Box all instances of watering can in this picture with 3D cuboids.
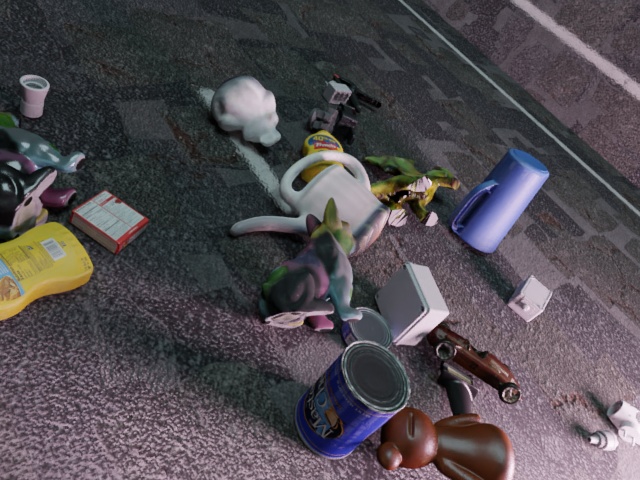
[{"bbox_3d":[0.003,-0.051,1.009,0.225,0.102,0.354,41,52,6],"label":"watering can"}]

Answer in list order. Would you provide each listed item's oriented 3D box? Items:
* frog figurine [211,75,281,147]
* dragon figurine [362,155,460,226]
[{"bbox_3d":[-0.158,-0.274,1.125,0.138,0.120,0.162,-23,69,-12],"label":"frog figurine"},{"bbox_3d":[0.178,-0.142,1.256,0.410,0.120,0.247,2,28,-19],"label":"dragon figurine"}]
